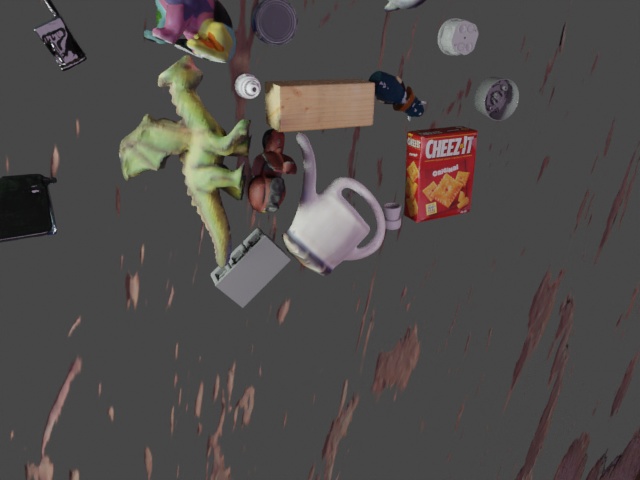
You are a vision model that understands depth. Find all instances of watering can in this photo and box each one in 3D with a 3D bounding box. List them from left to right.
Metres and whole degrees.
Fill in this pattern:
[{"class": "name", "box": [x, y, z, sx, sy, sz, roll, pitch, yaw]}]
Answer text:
[{"class": "watering can", "box": [0.003, -0.057, 1.140, 0.224, 0.105, 0.343, -47, 120, -1]}]

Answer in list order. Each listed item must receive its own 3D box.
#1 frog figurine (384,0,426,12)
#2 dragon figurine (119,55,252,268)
[{"class": "frog figurine", "box": [0.157, -0.541, 1.013, 0.136, 0.125, 0.157, -31, 135, 12]}, {"class": "dragon figurine", "box": [-0.261, -0.145, 1.001, 0.242, 0.124, 0.405, 10, 105, -10]}]
